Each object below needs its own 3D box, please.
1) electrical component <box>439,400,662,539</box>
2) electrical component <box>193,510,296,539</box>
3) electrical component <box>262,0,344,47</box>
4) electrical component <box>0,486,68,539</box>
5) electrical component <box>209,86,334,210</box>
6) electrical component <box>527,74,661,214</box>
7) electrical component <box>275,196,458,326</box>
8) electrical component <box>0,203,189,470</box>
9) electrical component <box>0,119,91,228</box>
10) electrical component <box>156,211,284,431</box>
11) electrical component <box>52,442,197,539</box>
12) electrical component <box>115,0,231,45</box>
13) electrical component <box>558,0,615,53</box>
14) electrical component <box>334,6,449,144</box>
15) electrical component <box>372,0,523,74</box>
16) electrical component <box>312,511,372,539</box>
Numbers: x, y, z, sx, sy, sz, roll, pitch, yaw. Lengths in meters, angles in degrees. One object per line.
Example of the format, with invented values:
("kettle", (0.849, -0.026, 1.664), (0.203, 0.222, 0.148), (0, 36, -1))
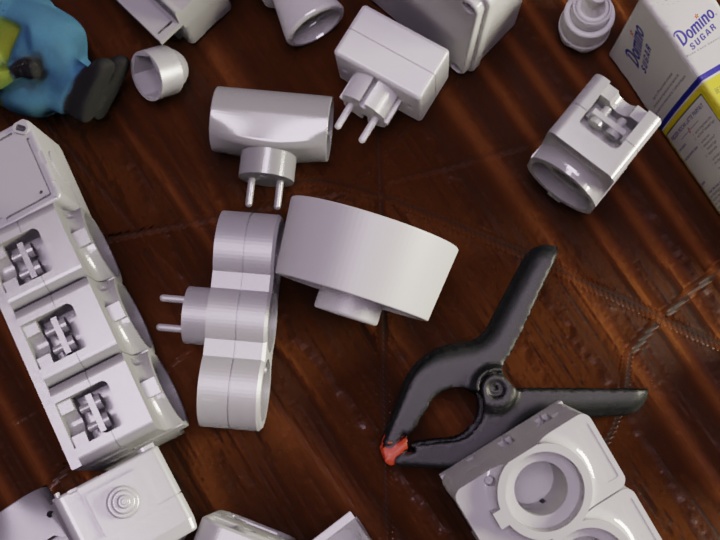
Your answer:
("electrical component", (0.126, 0.166, 0.631), (0.089, 0.062, 0.150), (-31, 93, -4))
("electrical component", (-0.074, 0.180, 0.632), (0.054, 0.095, 0.059), (20, 81, 3))
("electrical component", (-0.043, -0.186, 0.726), (0.045, 0.045, 0.055), (-30, 80, -4))
("electrical component", (-0.176, 0.167, 0.665), (0.079, 0.043, 0.077), (-34, 81, -14))
("electrical component", (-0.059, -0.079, 0.707), (0.077, 0.043, 0.079), (5, 80, 2))
("electrical component", (0.143, -0.074, 0.677), (0.050, 0.089, 0.055), (39, 83, 8))
("electrical component", (0.000, 0.000, 0.661), (0.108, 0.108, 0.060), (17, 87, 5))
("electrical component", (-0.167, 0.042, 0.664), (0.062, 0.089, 0.150), (-27, 80, -3))
("electrical component", (-0.233, -0.042, 0.697), (0.096, 0.061, 0.061), (-28, 73, 2))
("electrical component", (-0.092, 0.030, 0.683), (0.074, 0.052, 0.138), (5, 80, 3))
("electrical component", (-0.133, 0.141, 0.608), (0.062, 0.096, 0.061), (-27, 85, -21))
("electrical component", (-0.144, -0.214, 0.725), (0.121, 0.063, 0.079), (44, 83, 8))
("electrical component", (0.151, -0.169, 0.709), (0.035, 0.061, 0.035), (0, 79, 2))
("electrical component", (0.012, -0.120, 0.711), (0.066, 0.047, 0.076), (30, 83, 9))
("electrical component", (0.051, -0.195, 0.693), (0.109, 0.108, 0.056), (42, 81, 8))
("electrical component", (0.001, 0.187, 0.642), (0.042, 0.081, 0.063), (-38, 109, -4))
